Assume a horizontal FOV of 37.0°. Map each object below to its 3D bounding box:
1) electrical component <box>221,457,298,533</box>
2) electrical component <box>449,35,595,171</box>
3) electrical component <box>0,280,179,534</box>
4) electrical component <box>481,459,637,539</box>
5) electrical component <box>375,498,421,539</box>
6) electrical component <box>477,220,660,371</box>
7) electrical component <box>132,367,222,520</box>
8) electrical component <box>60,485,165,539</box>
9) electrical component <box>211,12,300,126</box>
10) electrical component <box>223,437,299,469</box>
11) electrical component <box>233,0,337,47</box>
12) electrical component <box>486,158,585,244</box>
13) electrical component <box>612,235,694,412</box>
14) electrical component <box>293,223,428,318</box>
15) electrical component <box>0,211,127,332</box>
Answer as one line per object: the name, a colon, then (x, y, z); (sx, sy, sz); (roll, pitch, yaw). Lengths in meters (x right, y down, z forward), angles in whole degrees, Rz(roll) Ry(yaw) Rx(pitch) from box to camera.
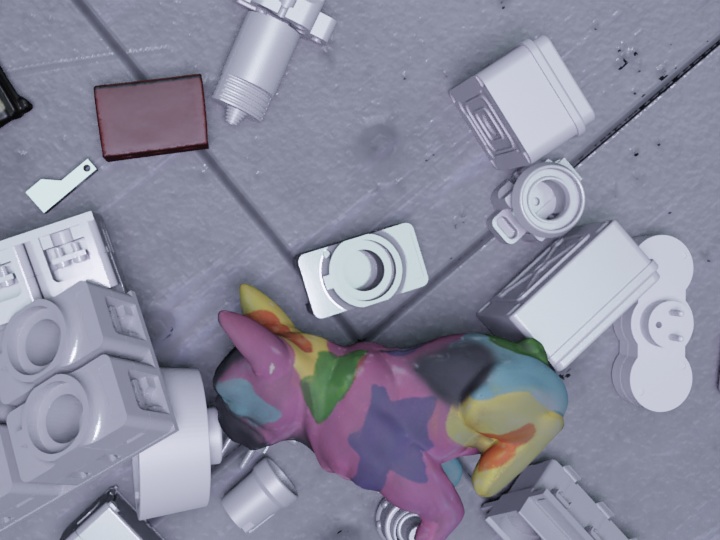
electrical component: (-0.076, 0.170, 0.811); (0.046, 0.040, 0.040); (-40, 96, -1)
electrical component: (0.119, -0.122, 0.800); (0.057, 0.113, 0.078); (-33, 96, -4)
electrical component: (-0.225, 0.098, 0.718); (0.186, 0.060, 0.105); (-31, 65, 18)
electrical component: (0.164, 0.210, 0.833); (0.121, 0.079, 0.063); (47, 55, -7)
electrical component: (0.039, 0.195, 0.817); (0.048, 0.062, 0.048); (0, 91, -9)
electrical component: (0.154, 0.019, 0.810); (0.109, 0.109, 0.056); (-42, 94, -6)
electrical component: (-0.131, 0.121, 0.769); (0.060, 0.108, 0.108); (-3, 91, -15)
electrical component: (-0.172, 0.216, 0.784); (0.061, 0.062, 0.096); (-43, 96, -6)
electrical component: (-0.080, -0.146, 0.803); (0.043, 0.043, 0.081); (23, 87, -9)
electrical component: (-0.077, 0.111, 0.805); (0.066, 0.047, 0.076); (32, 86, -8)
electrical component: (-0.048, -0.211, 0.801); (0.078, 0.058, 0.057); (25, 90, -8)
electrical component: (0.140, -0.054, 0.832); (0.078, 0.057, 0.058); (-42, 97, -6)
electrical component: (0.236, 0.042, 0.840); (0.052, 0.074, 0.138); (0, 91, -9)
electrical component: (0.000, 0.000, 0.811); (0.089, 0.056, 0.050); (-17, 93, -8)
electrical component: (-0.247, 0.013, 0.755); (0.150, 0.089, 0.061); (-19, 93, -8)
